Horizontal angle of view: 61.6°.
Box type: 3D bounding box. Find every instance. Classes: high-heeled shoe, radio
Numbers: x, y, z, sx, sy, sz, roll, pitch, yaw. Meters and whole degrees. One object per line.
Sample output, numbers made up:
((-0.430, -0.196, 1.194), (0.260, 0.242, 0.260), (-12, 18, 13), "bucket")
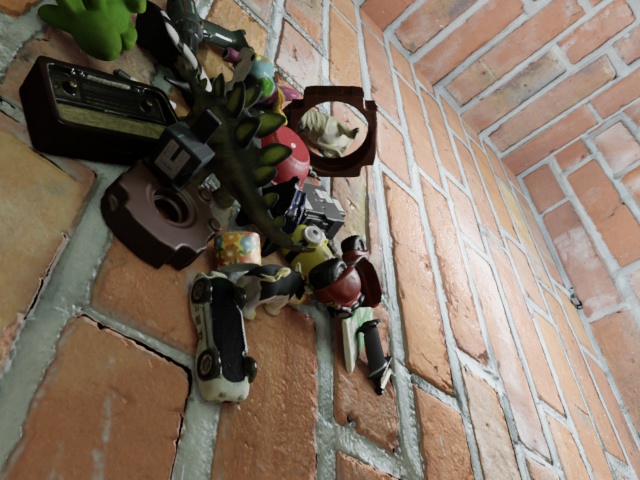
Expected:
((-0.278, -0.369, 1.078), (0.145, 0.086, 0.249), (11, 54, -55), "high-heeled shoe")
((-0.322, -0.186, 0.817), (0.229, 0.073, 0.131), (2, 57, -56), "radio")

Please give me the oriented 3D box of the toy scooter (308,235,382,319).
((0.056, 0.080, 0.943), (0.184, 0.075, 0.135), (-42, 109, -55), "toy scooter")

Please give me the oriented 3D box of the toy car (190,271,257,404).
((-0.141, 0.132, 0.760), (0.073, 0.056, 0.202), (18, 43, -38), "toy car")

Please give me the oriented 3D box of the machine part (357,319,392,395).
((0.107, 0.214, 1.014), (0.084, 0.039, 0.138), (-42, 121, -54), "machine part")

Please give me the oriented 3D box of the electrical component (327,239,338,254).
((-0.002, -0.003, 1.137), (0.094, 0.021, 0.063), (49, 29, 3), "electrical component")

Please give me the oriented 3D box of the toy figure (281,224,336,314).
((-0.007, 0.054, 1.014), (0.180, 0.089, 0.082), (64, -2, -2), "toy figure")

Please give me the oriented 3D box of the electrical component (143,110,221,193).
((-0.195, -0.135, 0.790), (0.075, 0.119, 0.048), (47, 29, -8), "electrical component")

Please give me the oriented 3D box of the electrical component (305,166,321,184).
((-0.040, -0.132, 1.201), (0.078, 0.045, 0.102), (43, 30, -21), "electrical component")

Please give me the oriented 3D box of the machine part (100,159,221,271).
((-0.234, -0.042, 0.808), (0.179, 0.056, 0.179), (34, 35, -28), "machine part")

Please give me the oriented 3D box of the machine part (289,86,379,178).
((0.030, -0.249, 1.237), (0.087, 0.201, 0.201), (-88, 178, -58), "machine part")

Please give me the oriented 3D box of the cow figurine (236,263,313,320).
((-0.065, 0.073, 0.890), (0.167, 0.098, 0.068), (-2, 54, -56), "cow figurine")

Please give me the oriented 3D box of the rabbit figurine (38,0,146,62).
((-0.373, -0.374, 0.897), (0.159, 0.121, 0.170), (21, 39, -34), "rabbit figurine")

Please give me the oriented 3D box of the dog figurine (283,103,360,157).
((-0.006, -0.286, 1.381), (0.190, 0.121, 0.172), (32, -3, -4), "dog figurine")

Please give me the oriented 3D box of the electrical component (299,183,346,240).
((-0.011, -0.061, 1.122), (0.134, 0.058, 0.115), (11, 40, -39), "electrical component")

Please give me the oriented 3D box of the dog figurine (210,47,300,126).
((-0.122, -0.330, 1.193), (0.219, 0.108, 0.192), (20, 4, -45), "dog figurine")

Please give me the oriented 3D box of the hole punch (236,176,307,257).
((-0.076, -0.041, 0.978), (0.092, 0.116, 0.142), (62, 23, -27), "hole punch")

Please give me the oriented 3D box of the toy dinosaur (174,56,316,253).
((-0.147, -0.147, 0.905), (0.105, 0.198, 0.471), (-1, 58, -52), "toy dinosaur")

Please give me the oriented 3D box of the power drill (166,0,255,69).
((-0.252, -0.453, 1.217), (0.207, 0.086, 0.232), (7, 50, -44), "power drill")
